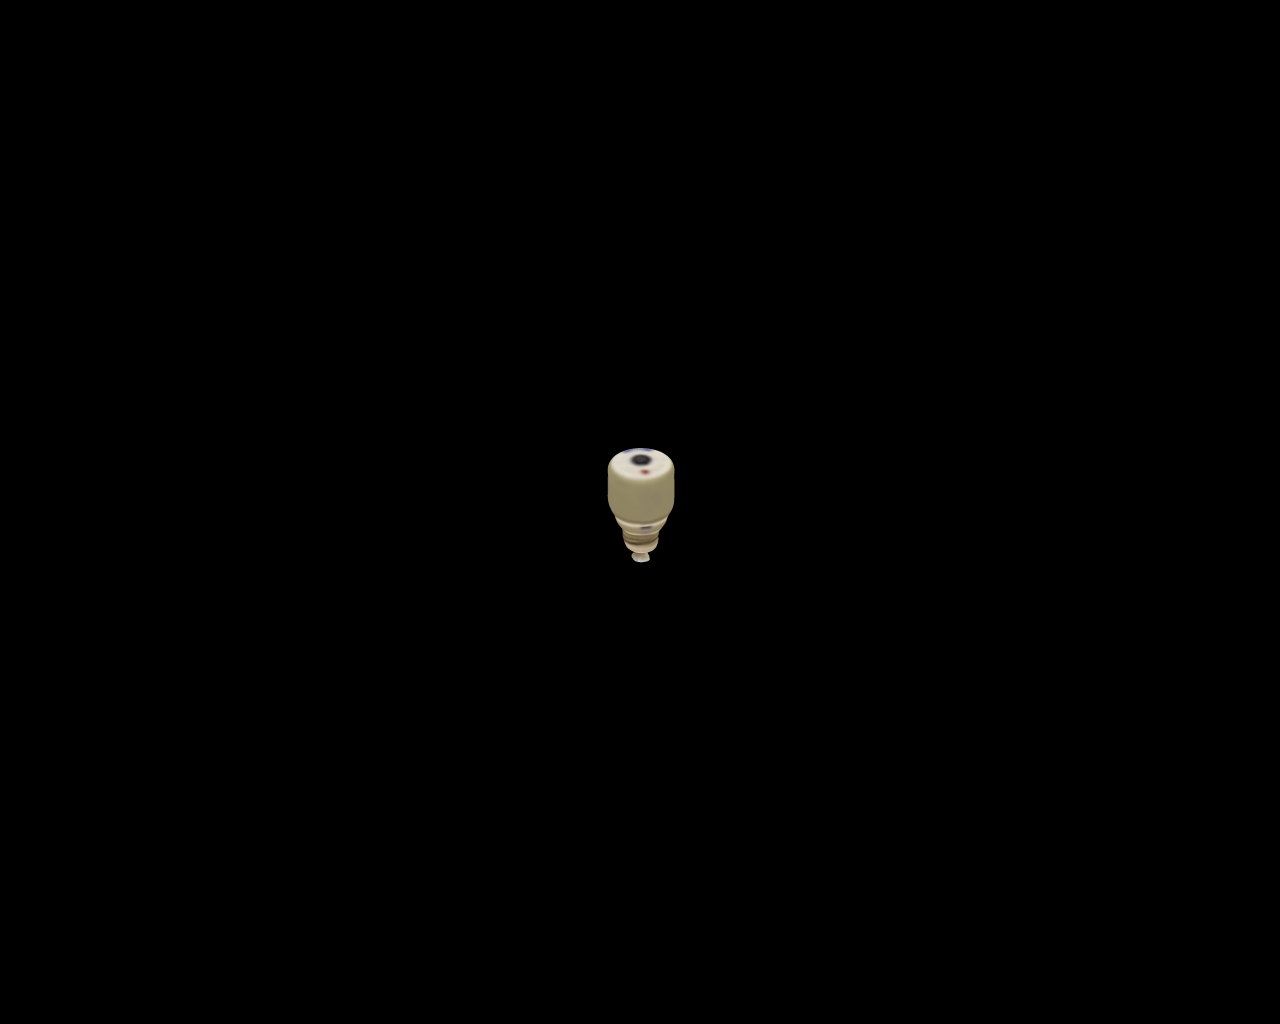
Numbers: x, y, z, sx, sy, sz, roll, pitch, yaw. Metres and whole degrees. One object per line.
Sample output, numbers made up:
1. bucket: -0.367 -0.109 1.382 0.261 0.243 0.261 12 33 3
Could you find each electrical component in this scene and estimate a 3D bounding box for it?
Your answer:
1. electrical component: 0.001 -0.003 0.650 0.040 0.078 0.040 0 34 0
